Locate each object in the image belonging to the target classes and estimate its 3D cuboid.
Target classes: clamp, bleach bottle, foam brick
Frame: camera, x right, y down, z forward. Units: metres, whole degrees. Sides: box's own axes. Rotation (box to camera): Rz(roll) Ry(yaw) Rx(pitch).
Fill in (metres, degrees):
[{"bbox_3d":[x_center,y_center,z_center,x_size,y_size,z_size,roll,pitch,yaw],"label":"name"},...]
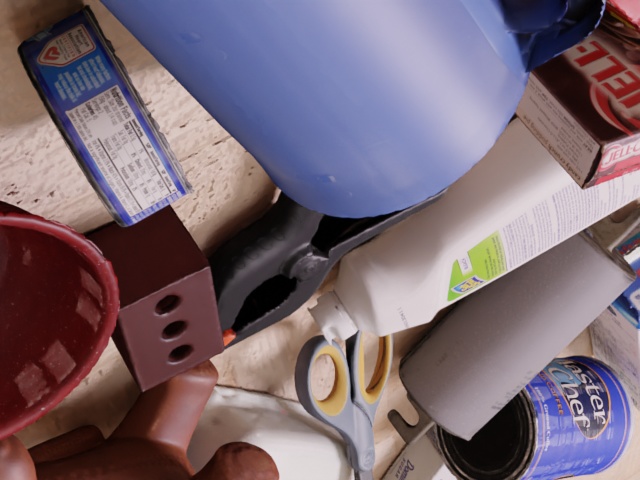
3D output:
[{"bbox_3d":[-0.004,0.001,0.602,0.120,0.039,0.172,14,129,-43],"label":"clamp"},{"bbox_3d":[0.103,-0.017,0.653,0.251,0.068,0.102,-32,145,-2],"label":"bleach bottle"},{"bbox_3d":[-0.086,0.030,0.553,0.053,0.051,0.078,-25,144,-16],"label":"foam brick"}]

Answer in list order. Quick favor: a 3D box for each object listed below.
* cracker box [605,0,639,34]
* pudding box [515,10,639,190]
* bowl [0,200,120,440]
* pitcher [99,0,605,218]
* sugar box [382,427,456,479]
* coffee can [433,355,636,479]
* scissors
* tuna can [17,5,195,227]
[{"bbox_3d":[0.142,-0.201,0.458,0.164,0.072,0.213,-48,145,17],"label":"cracker box"},{"bbox_3d":[0.143,-0.086,0.559,0.089,0.114,0.039,-19,144,-25],"label":"pudding box"},{"bbox_3d":[-0.175,0.032,0.475,0.162,0.055,0.162,-22,143,-18],"label":"bowl"},{"bbox_3d":[-0.016,-0.117,0.367,0.149,0.145,0.242,-45,142,3],"label":"pitcher"},{"bbox_3d":[0.140,0.203,0.961,0.175,0.048,0.093,4,130,-39],"label":"sugar box"},{"bbox_3d":[0.176,0.148,0.874,0.140,0.103,0.103,4,130,-43],"label":"coffee can"},{"bbox_3d":[0.015,0.139,0.707,0.096,0.016,0.202,-4,101,-47],"label":"scissors"},{"bbox_3d":[-0.086,-0.049,0.430,0.033,0.086,0.086,-30,145,-5],"label":"tuna can"}]
